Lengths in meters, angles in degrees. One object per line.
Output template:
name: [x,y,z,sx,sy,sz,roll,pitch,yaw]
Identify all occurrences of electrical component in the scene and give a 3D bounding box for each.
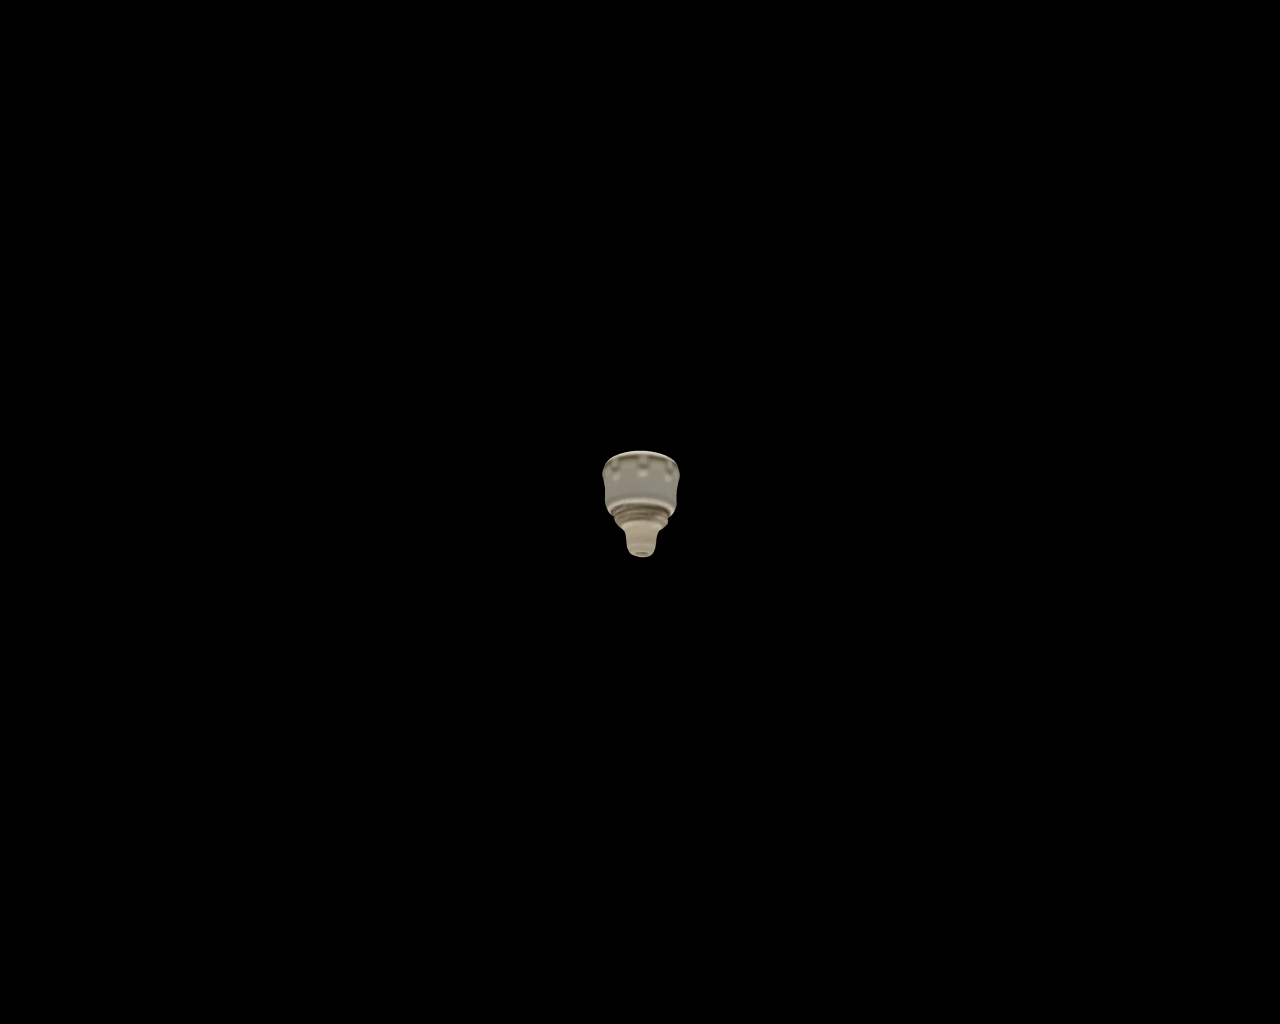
electrical component: [0.001,-0.003,0.650,0.048,0.062,0.048,0,-20,0]
